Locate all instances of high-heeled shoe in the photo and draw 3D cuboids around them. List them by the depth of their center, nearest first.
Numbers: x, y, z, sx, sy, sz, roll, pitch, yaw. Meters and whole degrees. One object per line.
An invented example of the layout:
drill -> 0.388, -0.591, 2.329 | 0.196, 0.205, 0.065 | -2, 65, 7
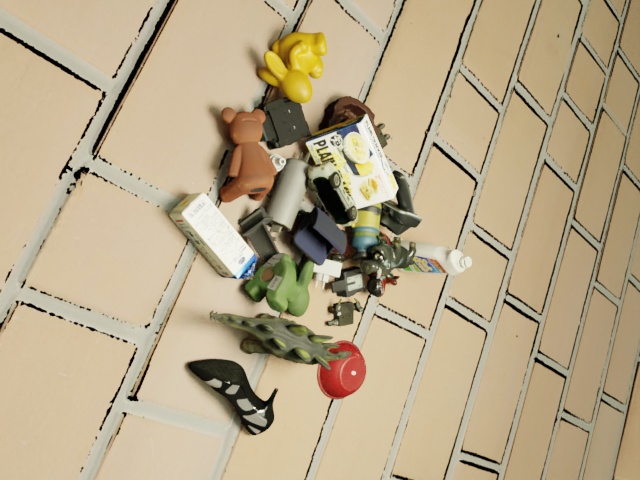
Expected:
high-heeled shoe -> -0.211, 0.369, 1.254 | 0.249, 0.086, 0.145 | 25, 108, -16

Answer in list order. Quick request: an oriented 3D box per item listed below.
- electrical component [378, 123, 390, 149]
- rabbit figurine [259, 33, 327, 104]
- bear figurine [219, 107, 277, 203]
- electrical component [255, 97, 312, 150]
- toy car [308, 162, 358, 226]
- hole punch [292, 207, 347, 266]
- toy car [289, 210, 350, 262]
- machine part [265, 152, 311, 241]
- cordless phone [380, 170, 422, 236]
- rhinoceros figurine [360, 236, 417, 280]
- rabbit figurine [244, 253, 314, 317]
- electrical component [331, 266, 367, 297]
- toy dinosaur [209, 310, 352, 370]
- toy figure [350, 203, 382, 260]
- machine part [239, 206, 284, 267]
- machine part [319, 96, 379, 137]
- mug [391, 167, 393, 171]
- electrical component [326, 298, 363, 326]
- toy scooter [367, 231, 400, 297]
electrical component -> 0.162, -0.288, 1.529 | 0.094, 0.021, 0.063 | -43, 115, -27
rabbit figurine -> -0.060, -0.408, 1.283 | 0.162, 0.122, 0.173 | 7, 68, -18
bear figurine -> -0.176, -0.197, 1.239 | 0.120, 0.132, 0.196 | -10, 78, -35
electrical component -> -0.098, -0.285, 1.314 | 0.134, 0.058, 0.114 | -30, 106, -33
toy car -> 0.033, -0.108, 1.336 | 0.201, 0.074, 0.056 | 58, 35, -40
hole punch -> 0.010, -0.017, 1.312 | 0.142, 0.092, 0.116 | 41, 45, -18
toy car -> -0.003, -0.004, 1.392 | 0.202, 0.053, 0.089 | 24, 56, -36
machine part -> -0.079, -0.110, 1.319 | 0.079, 0.079, 0.243 | 29, 75, -34
cordless phone -> 0.198, -0.119, 1.465 | 0.089, 0.147, 0.184 | -31, 129, -17
rhinoceros figurine -> 0.177, 0.048, 1.411 | 0.190, 0.073, 0.112 | -8, 114, -47
rabbit figurine -> -0.083, 0.116, 1.319 | 0.170, 0.121, 0.159 | 51, 54, -46
electrical component -> 0.068, 0.118, 1.450 | 0.119, 0.048, 0.074 | -15, 100, -35
toy dinosaur -> -0.085, 0.227, 1.246 | 0.471, 0.199, 0.105 | 22, 74, -37
toy figure -> 0.125, -0.034, 1.450 | 0.082, 0.089, 0.180 | 34, 52, -58
machine part -> -0.134, -0.006, 1.253 | 0.139, 0.084, 0.039 | 64, 14, 14
machine part -> 0.077, -0.293, 1.445 | 0.179, 0.056, 0.179 | 0, 90, -36
mug -> 0.153, -0.185, 1.478 | 0.107, 0.110, 0.080 | -35, 103, -45
electrical component -> 0.067, 0.194, 1.452 | 0.102, 0.045, 0.078 | 5, 87, -37
toy scooter -> 0.181, 0.072, 1.516 | 0.135, 0.075, 0.184 | 16, 73, -51
